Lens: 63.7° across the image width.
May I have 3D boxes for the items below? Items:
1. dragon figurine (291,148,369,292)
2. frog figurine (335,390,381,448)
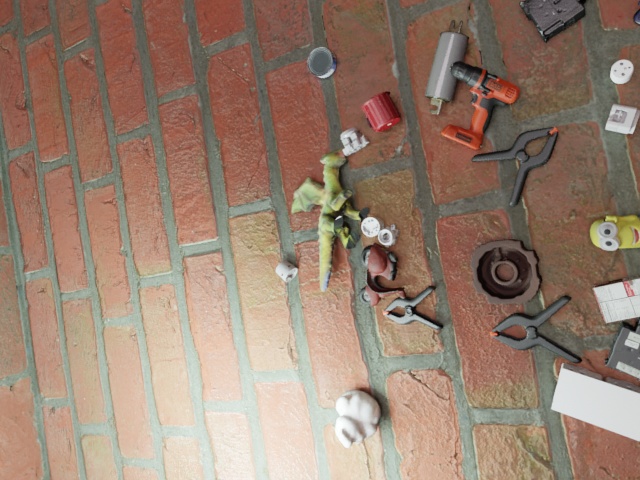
[{"bbox_3d":[0.005,-0.078,1.543,0.246,0.122,0.406,33,106,41],"label":"dragon figurine"},{"bbox_3d":[0.097,0.504,1.464,0.121,0.160,0.139,-47,73,21],"label":"frog figurine"}]
